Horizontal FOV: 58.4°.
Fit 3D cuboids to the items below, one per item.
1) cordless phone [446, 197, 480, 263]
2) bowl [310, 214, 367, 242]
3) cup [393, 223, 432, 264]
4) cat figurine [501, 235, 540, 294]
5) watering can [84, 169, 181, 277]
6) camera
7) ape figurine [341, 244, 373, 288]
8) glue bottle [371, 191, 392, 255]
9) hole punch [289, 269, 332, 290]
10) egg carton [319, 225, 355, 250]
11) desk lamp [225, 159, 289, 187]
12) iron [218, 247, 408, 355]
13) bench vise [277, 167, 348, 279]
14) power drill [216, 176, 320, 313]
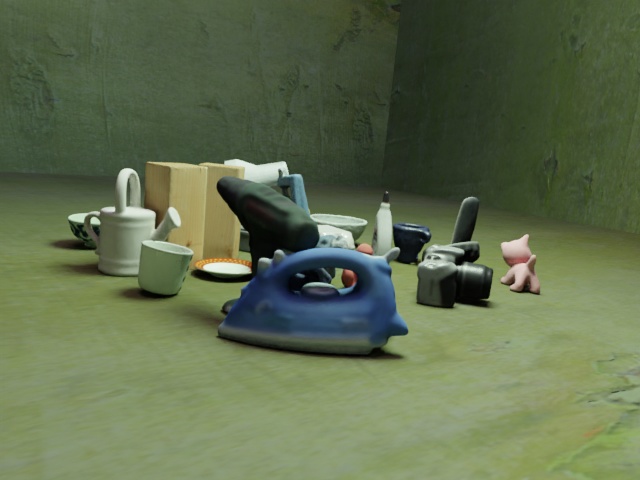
[{"bbox_3d":[0.305,-0.007,1.304,0.093,0.185,0.148,14,13,41],"label":"cordless phone"},{"bbox_3d":[0.045,-0.024,1.580,0.167,0.075,0.167,5,10,-1],"label":"bowl"},{"bbox_3d":[0.230,0.012,1.417,0.092,0.095,0.117,-1,12,-32],"label":"cup"},{"bbox_3d":[0.445,0.047,1.270,0.067,0.118,0.127,5,10,-5],"label":"cat figurine"},{"bbox_3d":[-0.353,-0.036,1.077,0.173,0.194,0.100,2,10,-19],"label":"watering can"},{"bbox_3d":[0.259,0.067,1.097,0.136,0.101,0.143,8,10,15],"label":"camera"},{"bbox_3d":[0.080,0.053,1.106,0.078,0.092,0.076,5,10,-5],"label":"ape figurine"},{"bbox_3d":[0.154,-0.033,1.405,0.037,0.173,0.078,3,10,-12],"label":"glue bottle"},{"bbox_3d":[-0.040,0.065,0.971,0.108,0.091,0.101,8,10,16],"label":"hole punch"},{"bbox_3d":[0.013,0.005,1.412,0.107,0.069,0.149,-2,12,-36],"label":"egg carton"},{"bbox_3d":[-0.165,-0.112,1.568,0.203,0.213,0.118,4,10,-8],"label":"desk lamp"},{"bbox_3d":[-0.007,0.072,0.797,0.258,0.141,0.118,4,10,-10],"label":"iron"},{"bbox_3d":[-0.032,-0.030,1.144,0.207,0.220,0.122,8,10,15],"label":"bench vise"},{"bbox_3d":[-0.096,0.015,0.883,0.076,0.208,0.228,-4,14,-44],"label":"power drill"}]
